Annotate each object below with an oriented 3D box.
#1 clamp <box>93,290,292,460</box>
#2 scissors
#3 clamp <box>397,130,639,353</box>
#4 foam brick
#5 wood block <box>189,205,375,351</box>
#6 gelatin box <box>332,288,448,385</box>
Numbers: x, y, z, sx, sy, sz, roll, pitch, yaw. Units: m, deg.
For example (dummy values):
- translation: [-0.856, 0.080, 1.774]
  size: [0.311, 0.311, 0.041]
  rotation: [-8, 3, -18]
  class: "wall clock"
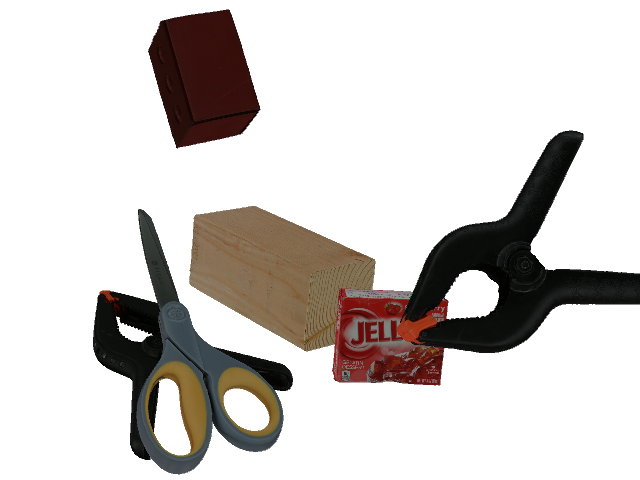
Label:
- translation: [-0.137, 0.106, 0.989]
  size: [0.164, 0.036, 0.210]
  rotation: [-16, 39, -29]
  class: "clamp"
- translation: [-0.073, 0.058, 0.671]
  size: [0.096, 0.202, 0.016]
  rotation: [10, -46, -15]
  class: "scissors"
- translation: [0.130, 0.023, 0.652]
  size: [0.171, 0.120, 0.039]
  rotation: [-38, -13, -10]
  class: "clamp"
- translation: [-0.082, -0.112, 0.741]
  size: [0.051, 0.078, 0.053]
  rotation: [-14, -9, -21]
  class: "foam brick"
- translation: [-0.046, 0.036, 1.168]
  size: [0.090, 0.090, 0.206]
  rotation: [-10, 24, -41]
  class: "wood block"
- translation: [0.057, 0.079, 0.875]
  size: [0.089, 0.073, 0.030]
  rotation: [3, 12, -4]
  class: "gelatin box"
